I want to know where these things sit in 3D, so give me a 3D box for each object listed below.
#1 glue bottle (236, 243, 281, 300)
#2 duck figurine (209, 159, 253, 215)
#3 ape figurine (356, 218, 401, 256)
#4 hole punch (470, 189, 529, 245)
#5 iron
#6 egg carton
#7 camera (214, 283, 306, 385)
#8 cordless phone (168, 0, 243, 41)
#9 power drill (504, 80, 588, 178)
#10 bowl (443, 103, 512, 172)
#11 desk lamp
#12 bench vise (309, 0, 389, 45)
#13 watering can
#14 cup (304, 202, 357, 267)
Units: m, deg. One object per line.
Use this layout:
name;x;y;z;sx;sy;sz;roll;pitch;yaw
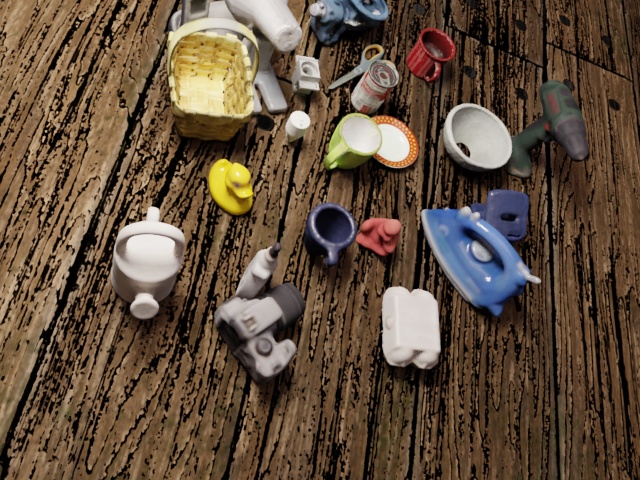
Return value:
glue bottle;-0.092;0.044;0.926;0.037;0.173;0.078;28;60;-8
duck figurine;-0.152;-0.106;1.020;0.078;0.086;0.104;-23;77;-29
ape figurine;0.122;-0.013;1.086;0.076;0.092;0.078;-15;74;-27
hole punch;0.389;-0.046;1.212;0.109;0.091;0.101;4;66;-21
iron;0.312;0.016;1.123;0.119;0.141;0.258;-35;83;-31
egg carton;0.162;0.159;1.038;0.107;0.069;0.150;9;64;-18
camera;-0.079;0.137;0.931;0.137;0.100;0.143;-32;81;-30
cordless phone;-0.207;-0.426;1.084;0.148;0.184;0.094;-32;81;-30
power drill;0.500;-0.228;1.271;0.076;0.208;0.229;11;63;-17
bowl;0.338;-0.216;1.277;0.168;0.074;0.167;9;64;-18
desk lamp;-0.107;-0.383;1.089;0.118;0.213;0.203;-15;73;-27
bench vise;0.086;-0.515;1.225;0.121;0.219;0.208;45;59;2
watering can;-0.253;0.030;0.853;0.101;0.193;0.173;-16;74;-27
cup;0.009;0.004;1.031;0.092;0.094;0.118;7;65;-19
